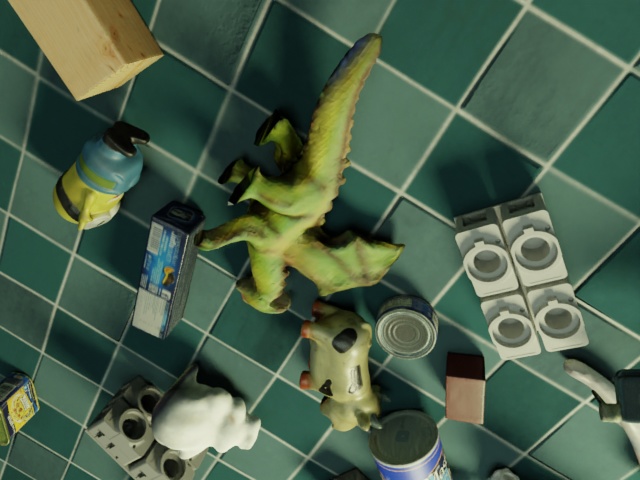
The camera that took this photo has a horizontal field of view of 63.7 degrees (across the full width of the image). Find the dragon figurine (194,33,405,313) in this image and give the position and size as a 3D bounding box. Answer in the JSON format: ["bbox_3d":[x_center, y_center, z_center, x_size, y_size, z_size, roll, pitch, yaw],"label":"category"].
[{"bbox_3d":[0.002,-0.033,0.653,0.240,0.125,0.404,36,122,-23],"label":"dragon figurine"}]

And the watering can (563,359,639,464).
[{"bbox_3d":[0.471,0.283,0.655,0.349,0.105,0.220,17,115,21],"label":"watering can"}]

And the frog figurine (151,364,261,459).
[{"bbox_3d":[-0.184,0.297,0.827,0.160,0.123,0.136,37,100,9],"label":"frog figurine"}]
